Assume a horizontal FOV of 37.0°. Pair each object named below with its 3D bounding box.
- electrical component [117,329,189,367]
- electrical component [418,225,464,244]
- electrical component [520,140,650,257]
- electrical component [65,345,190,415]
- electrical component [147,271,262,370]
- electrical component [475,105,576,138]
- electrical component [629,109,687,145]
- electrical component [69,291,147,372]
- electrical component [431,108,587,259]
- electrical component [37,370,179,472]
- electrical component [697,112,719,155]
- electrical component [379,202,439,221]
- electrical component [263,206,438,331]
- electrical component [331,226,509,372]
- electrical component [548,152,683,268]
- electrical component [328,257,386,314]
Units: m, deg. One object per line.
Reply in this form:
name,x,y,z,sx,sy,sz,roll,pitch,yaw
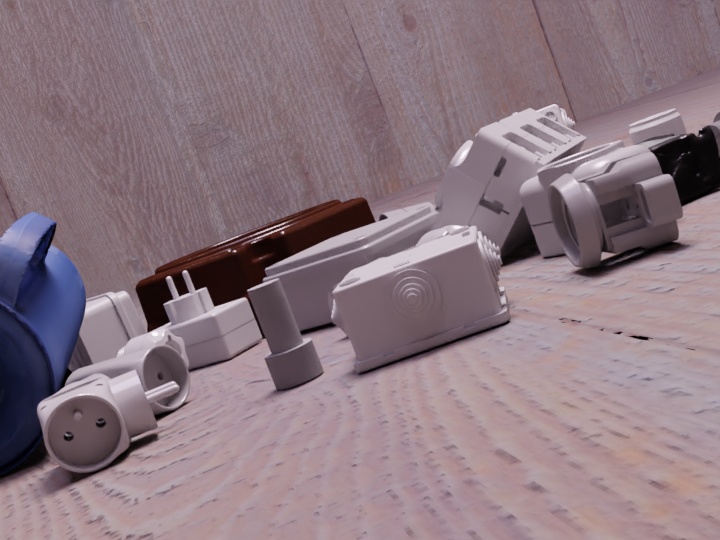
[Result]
electrical component,-0.167,0.072,0.827,0.062,0.043,0.043,-19,6,28
electrical component,0.058,-0.008,0.774,0.043,0.043,0.062,-24,5,-28
electrical component,0.155,-0.048,0.721,0.054,0.059,0.095,-24,6,-28
electrical component,-0.164,0.083,0.702,0.077,0.043,0.079,-17,7,33
electrical component,-0.135,0.038,0.873,0.083,0.075,0.047,-18,6,33
electrical component,0.165,-0.102,1.028,0.100,0.099,0.048,-19,-7,15
electrical component,0.255,-0.102,0.904,0.045,0.055,0.045,-21,5,2
electrical component,-0.241,0.067,0.979,0.057,0.078,0.113,-28,8,-33
electrical component,0.116,-0.070,0.844,0.150,0.062,0.089,-31,-31,-63
electrical component,-0.144,0.083,0.628,0.079,0.043,0.077,-22,5,-14
electrical component,0.303,-0.109,0.855,0.081,0.043,0.043,-22,5,-14
electrical component,0.050,-0.034,1.009,0.047,0.055,0.055,-19,5,-15
electrical component,0.000,0.000,0.843,0.109,0.056,0.109,-17,7,37
electrical component,0.035,0.013,0.616,0.100,0.048,0.099,-20,5,9
electrical component,0.146,-0.034,0.631,0.057,0.058,0.078,-18,5,-3
electrical component,0.007,0.018,0.730,0.046,0.040,0.040,-26,7,-37
